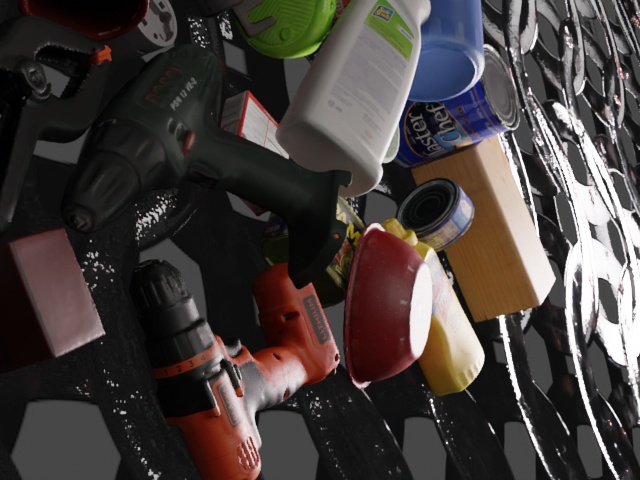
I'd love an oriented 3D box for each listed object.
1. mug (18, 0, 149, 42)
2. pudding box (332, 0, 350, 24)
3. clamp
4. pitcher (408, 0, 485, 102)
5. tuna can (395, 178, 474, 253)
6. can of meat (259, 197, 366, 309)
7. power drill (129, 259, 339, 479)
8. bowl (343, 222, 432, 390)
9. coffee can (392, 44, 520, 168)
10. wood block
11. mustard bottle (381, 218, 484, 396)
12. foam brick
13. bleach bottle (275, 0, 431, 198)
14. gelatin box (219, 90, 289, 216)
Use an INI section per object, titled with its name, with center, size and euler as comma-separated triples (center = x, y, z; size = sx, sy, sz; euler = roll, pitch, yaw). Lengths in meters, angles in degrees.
[mug]
center = -0.167, -0.209, 0.779
size = 0.093, 0.117, 0.081
euler = 18, 54, -46
[pudding box]
center = 0.028, -0.283, 1.175
size = 0.113, 0.039, 0.090
euler = -36, 114, -76
[clamp]
center = -0.213, -0.110, 0.724
size = 0.164, 0.036, 0.209
euler = 61, 30, -16
[pitcher]
center = 0.113, -0.268, 1.160
size = 0.149, 0.145, 0.243
euler = 25, 51, -39
[tuna can]
center = 0.126, -0.028, 1.187
size = 0.033, 0.086, 0.086
euler = 47, 38, -33
[can of meat]
center = -0.006, 0.001, 0.984
size = 0.102, 0.058, 0.084
euler = 52, 38, -30
[power drill]
center = -0.065, 0.081, 0.845
size = 0.187, 0.057, 0.184
euler = -32, 105, -56
[bowl]
center = 0.070, 0.065, 1.017
size = 0.162, 0.055, 0.162
euler = 5, 90, -72
[coffee can]
center = 0.144, -0.153, 1.230
size = 0.102, 0.141, 0.103
euler = 35, 46, -46
[wood block]
center = 0.200, -0.017, 1.298
size = 0.090, 0.091, 0.206
euler = -40, 109, -58
[mustard bottle]
center = 0.112, 0.064, 1.141
size = 0.191, 0.058, 0.096
euler = 63, 32, -13
[foam brick]
center = -0.183, 0.038, 0.677
size = 0.051, 0.053, 0.078
euler = -28, 99, -60
[bleach bottle]
center = 0.051, -0.165, 0.995
size = 0.102, 0.068, 0.250
euler = 41, 56, -21
[gelatin box]
center = -0.062, -0.078, 0.962
size = 0.073, 0.030, 0.089
euler = 46, 39, -39
